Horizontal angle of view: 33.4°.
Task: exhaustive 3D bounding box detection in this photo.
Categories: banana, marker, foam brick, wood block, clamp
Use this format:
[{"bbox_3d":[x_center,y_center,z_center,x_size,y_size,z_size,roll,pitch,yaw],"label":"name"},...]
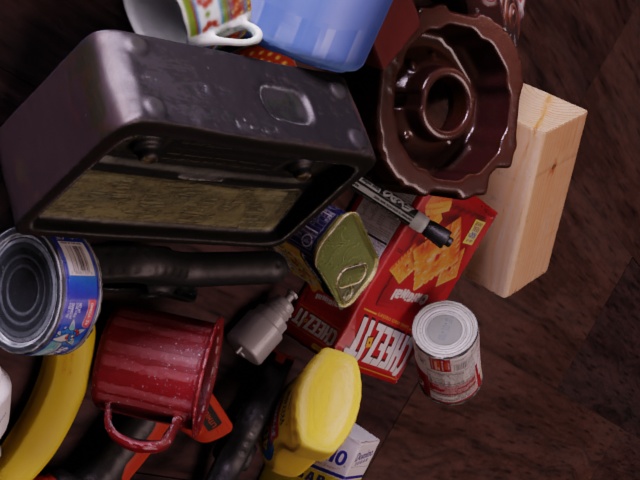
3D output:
[{"bbox_3d":[-0.204,0.113,0.780,0.069,0.037,0.198,7,109,-37],"label":"banana"},{"bbox_3d":[0.069,-0.030,0.971,0.020,0.121,0.020,-57,180,-1],"label":"marker"},{"bbox_3d":[0.030,-0.177,0.830,0.053,0.078,0.051,-51,146,-14],"label":"foam brick"},{"bbox_3d":[0.213,-0.054,1.174,0.090,0.090,0.206,-26,135,-41],"label":"wood block"},{"bbox_3d":[-0.109,0.022,0.776,0.171,0.120,0.039,7,69,-55],"label":"clamp"},{"bbox_3d":[-0.082,0.200,0.988,0.165,0.036,0.210,124,-8,-74],"label":"clamp"}]

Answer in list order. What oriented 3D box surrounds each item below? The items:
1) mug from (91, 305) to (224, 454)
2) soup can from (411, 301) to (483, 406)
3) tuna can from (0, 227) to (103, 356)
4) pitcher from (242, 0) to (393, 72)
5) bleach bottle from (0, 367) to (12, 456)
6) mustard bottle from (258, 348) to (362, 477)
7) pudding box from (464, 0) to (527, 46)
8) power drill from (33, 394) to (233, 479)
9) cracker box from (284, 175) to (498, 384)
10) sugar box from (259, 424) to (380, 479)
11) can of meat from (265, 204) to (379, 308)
[{"bbox_3d":[-0.125,0.105,0.800,0.093,0.081,0.117,99,3,-56],"label":"mug"},{"bbox_3d":[0.130,0.115,1.084,0.068,0.069,0.102,-46,150,-21],"label":"soup can"},{"bbox_3d":[-0.183,0.033,0.694,0.033,0.086,0.086,5,111,-54],"label":"tuna can"},{"bbox_3d":[0.022,-0.245,0.727,0.148,0.145,0.243,5,113,-44],"label":"pitcher"},{"bbox_3d":[-0.254,0.073,0.650,0.102,0.068,0.251,-41,146,-26],"label":"bleach bottle"},{"bbox_3d":[-0.018,0.173,1.009,0.192,0.058,0.096,127,-22,-62],"label":"mustard bottle"},{"bbox_3d":[0.162,-0.235,0.978,0.113,0.039,0.090,65,38,-55],"label":"pudding box"},{"bbox_3d":[-0.158,0.199,0.890,0.187,0.057,0.184,-48,149,-20],"label":"power drill"},{"bbox_3d":[0.075,0.029,1.065,0.214,0.072,0.164,-60,148,1],"label":"cracker box"},{"bbox_3d":[-0.017,0.260,1.101,0.048,0.093,0.176,7,109,-56],"label":"sugar box"},{"bbox_3d":[-0.006,0.001,0.917,0.057,0.084,0.102,-51,147,-15],"label":"can of meat"}]
